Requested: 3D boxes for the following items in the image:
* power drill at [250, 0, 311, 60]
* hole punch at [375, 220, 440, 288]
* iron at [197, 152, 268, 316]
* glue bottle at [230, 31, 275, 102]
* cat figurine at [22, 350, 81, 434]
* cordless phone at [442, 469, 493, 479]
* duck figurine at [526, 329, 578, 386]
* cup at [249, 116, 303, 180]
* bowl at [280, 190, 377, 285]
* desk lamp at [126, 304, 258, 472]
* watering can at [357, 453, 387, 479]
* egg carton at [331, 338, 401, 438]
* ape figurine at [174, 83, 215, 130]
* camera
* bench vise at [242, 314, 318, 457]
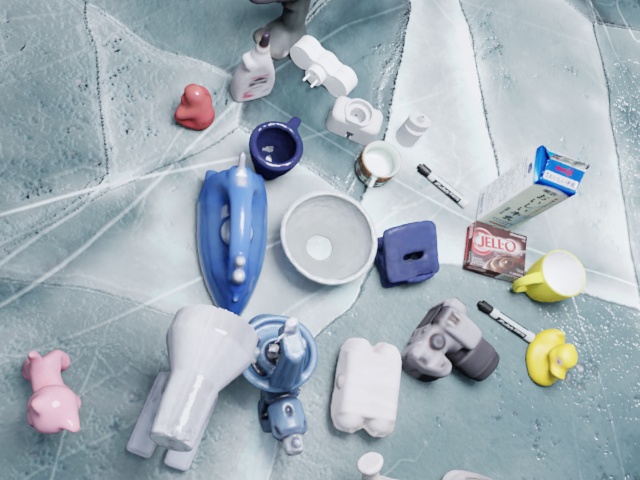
[{"bbox_3d":[-0.054,-0.424,1.025,0.075,0.208,0.230,47,67,3],"label":"power drill"},{"bbox_3d":[0.156,0.025,1.001,0.109,0.091,0.101,-12,76,-19],"label":"hole punch"},{"bbox_3d":[-0.130,-0.004,0.900,0.119,0.141,0.258,2,72,-15],"label":"iron"},{"bbox_3d":[-0.108,-0.302,0.988,0.078,0.173,0.037,-24,80,-21],"label":"glue bottle"},{"bbox_3d":[-0.367,0.208,0.775,0.067,0.117,0.128,-20,79,-21],"label":"cat figurine"},{"bbox_3d":[0.241,0.423,0.843,0.094,0.185,0.148,22,68,-8],"label":"cordless phone"},{"bbox_3d":[0.423,0.206,1.020,0.077,0.086,0.105,26,67,-6],"label":"duck figurine"},{"bbox_3d":[-0.076,-0.155,0.991,0.092,0.095,0.118,34,67,-3],"label":"cup"},{"bbox_3d":[0.009,0.003,0.974,0.168,0.074,0.167,5,71,-14],"label":"bowl"},{"bbox_3d":[-0.175,0.206,0.779,0.118,0.213,0.203,22,68,-8],"label":"desk lamp"},{"bbox_3d":[0.107,0.389,0.810,0.173,0.194,0.101,38,66,-1],"label":"watering can"},{"bbox_3d":[0.074,0.235,0.919,0.107,0.069,0.150,13,69,-12],"label":"egg carton"},{"bbox_3d":[-0.214,-0.235,0.979,0.078,0.092,0.076,-38,85,-23],"label":"ape figurine"},{"bbox_3d":[0.229,0.185,0.963,0.137,0.100,0.143,40,66,0],"label":"camera"},{"bbox_3d":[-0.040,0.192,0.819,0.122,0.219,0.207,-26,81,-22],"label":"bench vise"}]
